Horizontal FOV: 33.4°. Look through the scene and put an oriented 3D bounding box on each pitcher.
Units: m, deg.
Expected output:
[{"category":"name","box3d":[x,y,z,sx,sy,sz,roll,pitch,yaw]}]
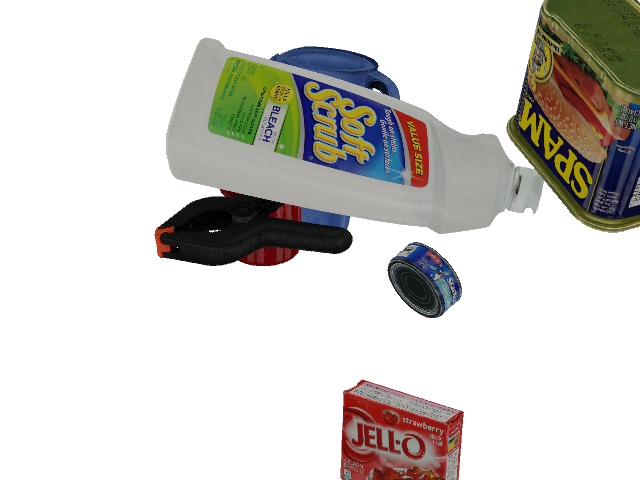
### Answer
[{"category":"pitcher","box3d":[0.007,-0.127,1.413,0.144,0.243,0.149,-2,24,-19]}]

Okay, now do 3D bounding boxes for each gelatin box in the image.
[{"category":"gelatin box","box3d":[0.057,0.150,0.777,0.089,0.073,0.030,13,21,32]}]

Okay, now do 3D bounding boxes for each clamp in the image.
[{"category":"clamp","box3d":[-0.065,-0.022,0.966,0.171,0.039,0.120,-5,34,-9]}]

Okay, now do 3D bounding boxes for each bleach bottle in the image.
[{"category":"bleach bottle","box3d":[0.027,-0.065,0.734,0.251,0.102,0.068,12,-27,6]}]

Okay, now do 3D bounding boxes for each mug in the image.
[{"category":"mug","box3d":[-0.074,-0.023,1.175,0.117,0.081,0.093,-7,30,-12]}]

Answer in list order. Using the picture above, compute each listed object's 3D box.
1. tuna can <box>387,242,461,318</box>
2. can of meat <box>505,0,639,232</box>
[{"category":"tuna can","box3d":[0.117,0.046,1.211,0.033,0.086,0.086,-39,19,-25]},{"category":"can of meat","box3d":[0.145,-0.070,0.546,0.057,0.084,0.102,-14,47,-18]}]
